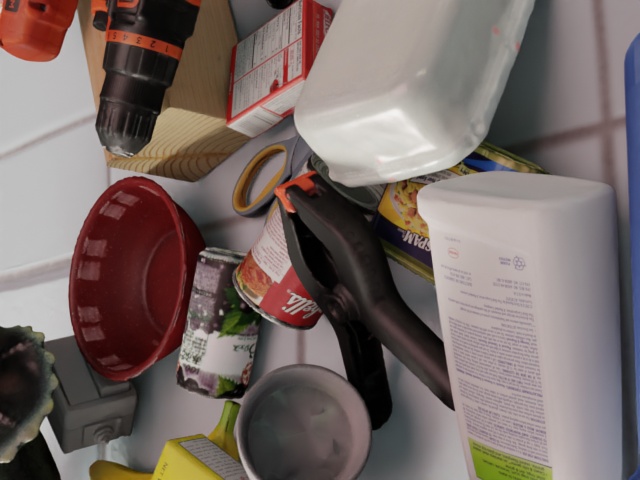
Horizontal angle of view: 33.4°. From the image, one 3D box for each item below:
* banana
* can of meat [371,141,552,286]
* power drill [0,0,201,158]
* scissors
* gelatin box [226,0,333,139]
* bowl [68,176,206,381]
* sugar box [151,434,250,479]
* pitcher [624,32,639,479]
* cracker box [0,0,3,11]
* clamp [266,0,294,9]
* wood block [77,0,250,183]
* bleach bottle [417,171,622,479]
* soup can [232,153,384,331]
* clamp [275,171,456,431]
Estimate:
[{"bbox_3d":[-0.121,0.185,0.830,0.198,0.037,0.069,-28,47,39],"label":"banana"},{"bbox_3d":[0.082,-0.018,0.635,0.102,0.057,0.084,32,105,44],"label":"can of meat"},{"bbox_3d":[-0.164,-0.161,0.782,0.188,0.057,0.184,16,91,42],"label":"power drill"},{"bbox_3d":[0.005,-0.064,0.751,0.202,0.016,0.096,-39,55,36],"label":"scissors"},{"bbox_3d":[-0.029,-0.125,0.778,0.089,0.030,0.073,-26,52,40],"label":"gelatin box"},{"bbox_3d":[-0.136,0.032,0.853,0.162,0.055,0.162,-9,77,45],"label":"bowl"},{"bbox_3d":[-0.047,0.216,0.716,0.176,0.048,0.093,30,105,34],"label":"sugar box"},{"bbox_3d":[0.208,0.019,0.461,0.145,0.149,0.243,-25,62,58],"label":"pitcher"},{"bbox_3d":[-0.221,-0.306,0.951,0.214,0.072,0.164,-35,39,37],"label":"cracker box"},{"bbox_3d":[0.016,-0.272,0.759,0.165,0.036,0.210,-16,70,44],"label":"clamp"},{"bbox_3d":[-0.128,-0.161,0.852,0.090,0.090,0.206,-34,61,37],"label":"wood block"},{"bbox_3d":[0.108,0.094,0.554,0.103,0.067,0.251,14,113,56],"label":"bleach bottle"},{"bbox_3d":[-0.005,0.001,0.715,0.102,0.068,0.069,-56,49,22],"label":"soup can"},{"bbox_3d":[0.030,0.038,0.635,0.120,0.039,0.171,-15,103,53],"label":"clamp"}]
